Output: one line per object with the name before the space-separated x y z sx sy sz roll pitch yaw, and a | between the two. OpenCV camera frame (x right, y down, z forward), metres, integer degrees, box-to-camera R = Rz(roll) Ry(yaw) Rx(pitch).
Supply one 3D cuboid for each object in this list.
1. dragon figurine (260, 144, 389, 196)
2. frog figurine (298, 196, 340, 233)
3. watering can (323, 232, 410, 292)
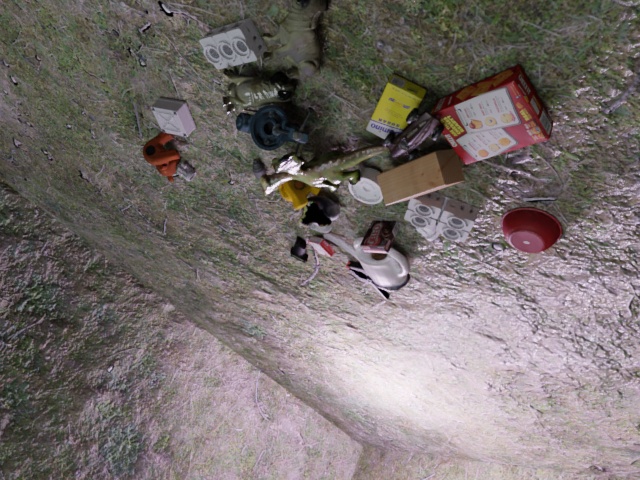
dragon figurine | -0.017 -0.202 1.412 0.406 0.243 0.123 -21 78 46
frog figurine | 0.005 -0.086 1.705 0.136 0.160 0.123 -21 84 18
watering can | 0.175 0.065 1.773 0.349 0.105 0.220 16 148 45
